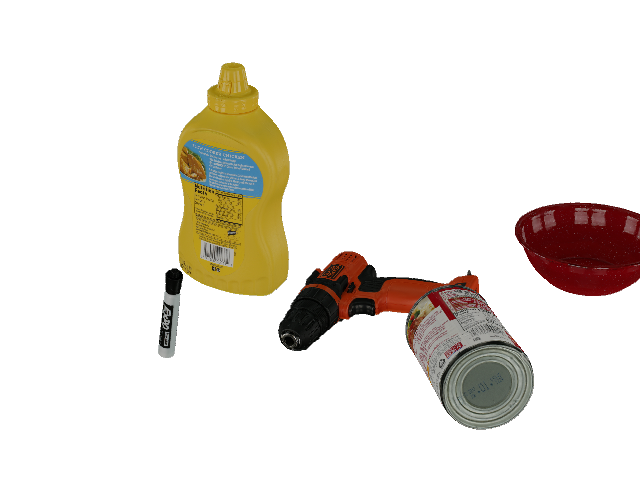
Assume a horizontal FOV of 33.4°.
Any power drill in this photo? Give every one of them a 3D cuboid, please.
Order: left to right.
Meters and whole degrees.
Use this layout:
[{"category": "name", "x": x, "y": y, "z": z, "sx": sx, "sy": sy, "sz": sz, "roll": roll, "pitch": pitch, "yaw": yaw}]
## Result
[{"category": "power drill", "x": 0.065, "y": 0.073, "z": 1.143, "sx": 0.188, "sy": 0.057, "sz": 0.184, "roll": 9, "pitch": 30, "yaw": 21}]

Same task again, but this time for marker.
[{"category": "marker", "x": -0.164, "y": 0.079, "z": 1.169, "sx": 0.020, "sy": 0.121, "sz": 0.020, "roll": 8, "pitch": 37, "yaw": -6}]

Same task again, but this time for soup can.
[{"category": "soup can", "x": 0.106, "y": 0.082, "z": 0.766, "sx": 0.068, "sy": 0.068, "sz": 0.102, "roll": 0, "pitch": 20, "yaw": -10}]

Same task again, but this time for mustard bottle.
[{"category": "mustard bottle", "x": -0.072, "y": -0.052, "z": 0.881, "sx": 0.096, "sy": 0.192, "sz": 0.058, "roll": 16, "pitch": 31, "yaw": 25}]

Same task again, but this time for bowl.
[{"category": "bowl", "x": 0.292, "y": 0.015, "z": 1.164, "sx": 0.162, "sy": 0.055, "sz": 0.162, "roll": -1, "pitch": 27, "yaw": 0}]
